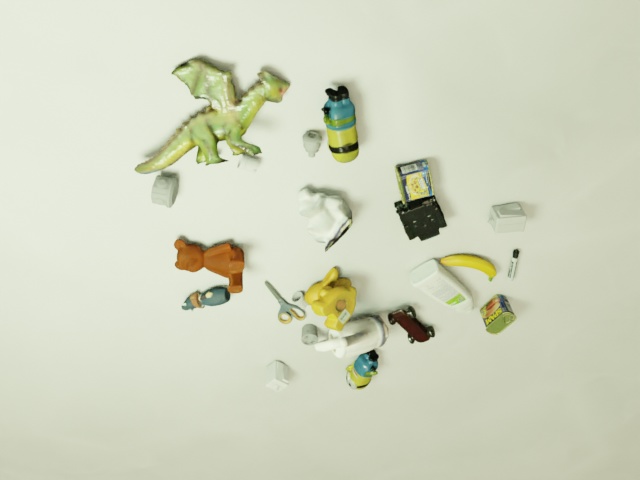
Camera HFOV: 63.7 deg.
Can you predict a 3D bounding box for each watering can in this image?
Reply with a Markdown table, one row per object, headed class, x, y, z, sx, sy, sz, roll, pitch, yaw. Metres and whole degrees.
| class | x | y | z | sx | sy | sz | roll | pitch | yaw |
| --- | --- | --- | --- | --- | --- | --- | --- | --- | --- |
| watering can | 0.107 | 0.296 | 1.557 | 0.225 | 0.105 | 0.343 | -13 | 171 | -17 |

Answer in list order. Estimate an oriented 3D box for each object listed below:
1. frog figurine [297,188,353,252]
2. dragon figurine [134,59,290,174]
| class | x | y | z | sx | sy | sz | roll | pitch | yaw |
| --- | --- | --- | --- | --- | --- | --- | --- | --- | --- |
| frog figurine | 0.004 | -0.069 | 1.372 | 0.160 | 0.124 | 0.134 | 44 | 131 | 10 |
| dragon figurine | -0.266 | -0.292 | 1.189 | 0.410 | 0.124 | 0.239 | -10 | 110 | 3 |
